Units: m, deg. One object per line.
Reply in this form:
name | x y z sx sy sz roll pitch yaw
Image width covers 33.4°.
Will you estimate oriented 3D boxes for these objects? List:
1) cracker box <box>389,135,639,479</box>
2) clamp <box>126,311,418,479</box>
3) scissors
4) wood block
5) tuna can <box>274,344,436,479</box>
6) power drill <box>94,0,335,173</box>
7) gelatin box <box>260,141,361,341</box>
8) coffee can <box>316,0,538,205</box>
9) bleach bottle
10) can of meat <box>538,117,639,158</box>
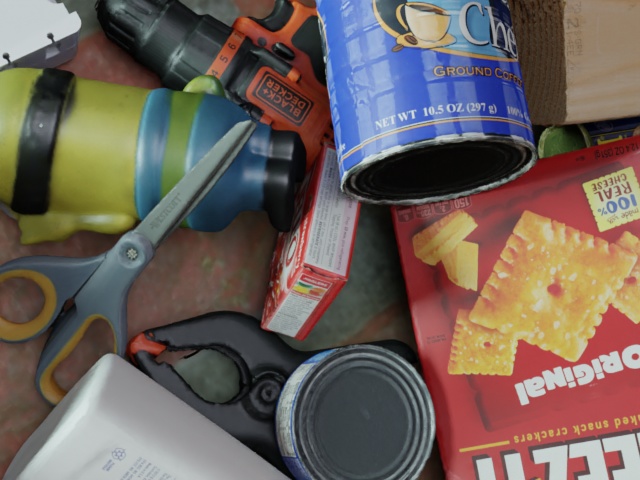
cracker box | 0.140 0.060 0.609 0.164 0.072 0.214 -13 83 15
clamp | -0.025 0.082 0.615 0.171 0.039 0.120 33 65 -12
scissors | -0.116 0.002 0.554 0.096 0.016 0.202 29 113 0
wood block | 0.194 -0.123 0.649 0.205 0.091 0.090 -9 102 -30
tuna can | 0.019 0.102 0.590 0.086 0.034 0.086 4 79 -22
power drill | -0.016 -0.148 0.645 0.184 0.057 0.187 34 77 -12
gelatin box | -0.004 0.001 0.601 0.030 0.073 0.089 18 54 -12
coffee can | 0.052 -0.100 0.563 0.102 0.103 0.140 -3 75 -16
bleach bottle | -0.043 0.171 0.576 0.250 0.068 0.103 39 110 -13
can of meat | 0.198 -0.031 0.685 0.083 0.057 0.102 -11 84 -19
